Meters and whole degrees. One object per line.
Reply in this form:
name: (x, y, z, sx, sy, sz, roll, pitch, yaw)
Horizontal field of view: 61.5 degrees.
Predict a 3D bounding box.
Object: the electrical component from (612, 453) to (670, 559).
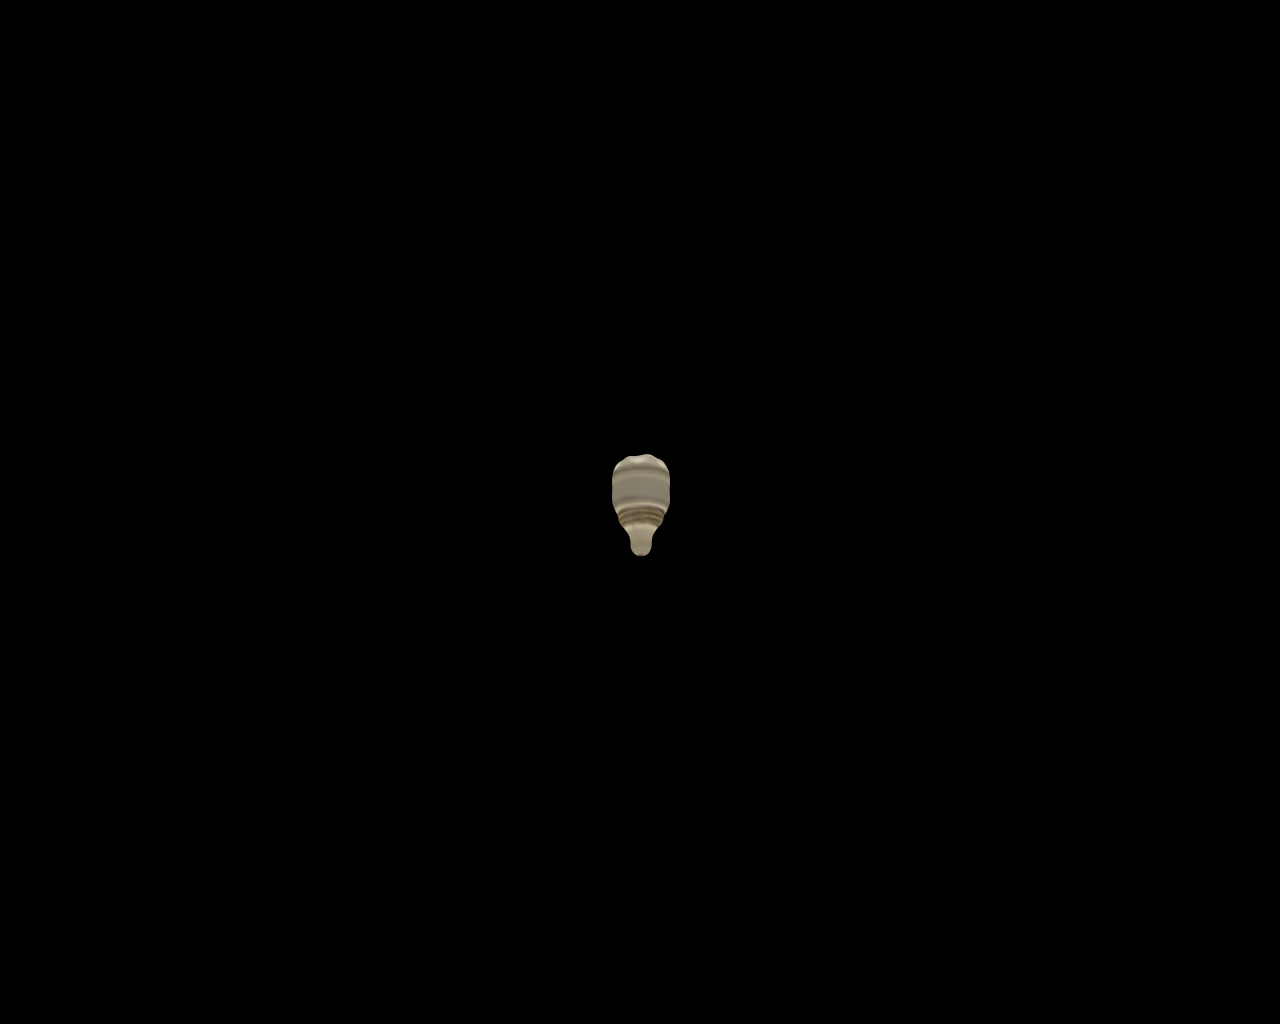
electrical component: (0.001, -0.003, 0.650, 0.035, 0.061, 0.035, 0, -18, 0)
